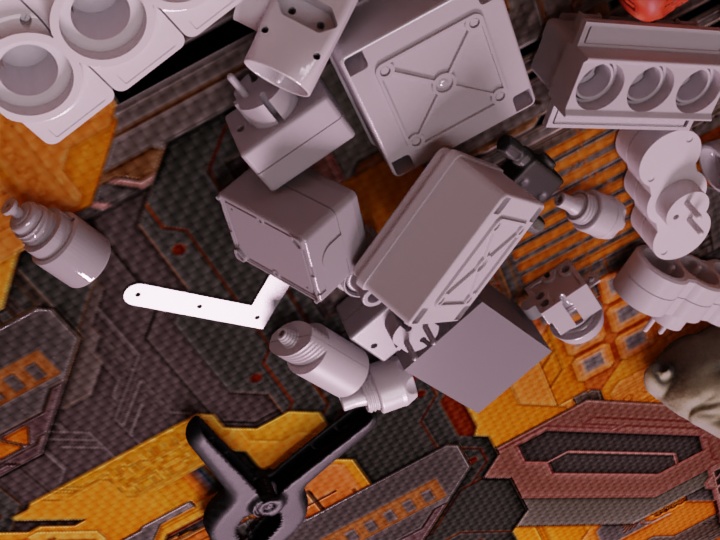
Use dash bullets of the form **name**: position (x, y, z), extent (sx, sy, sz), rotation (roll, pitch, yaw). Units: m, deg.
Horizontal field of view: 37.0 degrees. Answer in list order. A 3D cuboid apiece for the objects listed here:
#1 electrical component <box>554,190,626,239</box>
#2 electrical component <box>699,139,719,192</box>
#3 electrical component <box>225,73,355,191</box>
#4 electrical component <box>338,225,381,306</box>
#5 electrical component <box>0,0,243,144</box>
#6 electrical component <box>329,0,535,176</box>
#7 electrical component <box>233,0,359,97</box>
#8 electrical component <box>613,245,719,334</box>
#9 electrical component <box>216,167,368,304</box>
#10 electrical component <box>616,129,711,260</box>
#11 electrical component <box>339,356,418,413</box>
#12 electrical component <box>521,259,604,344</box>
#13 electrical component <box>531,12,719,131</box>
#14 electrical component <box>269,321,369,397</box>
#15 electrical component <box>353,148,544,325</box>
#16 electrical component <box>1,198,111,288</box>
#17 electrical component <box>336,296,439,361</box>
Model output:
- **electrical component**: position (0.177, -0.047, 0.840), extent (0.061, 0.035, 0.035), rotation (17, 121, -32)
- **electrical component**: position (0.309, -0.094, 0.854), extent (0.065, 0.044, 0.044), rotation (-26, 136, -8)
- **electrical component**: position (-0.054, -0.102, 0.673), extent (0.066, 0.047, 0.076), rotation (-34, 135, 7)
- **electrical component**: position (0.000, 0.000, 0.780), extent (0.048, 0.062, 0.048), rotation (-13, 134, -14)
- **electrical component**: position (-0.143, -0.148, 0.580), extent (0.150, 0.061, 0.089), rotation (-35, 135, 8)
- **electrical component**: position (0.043, -0.132, 0.684), extent (0.109, 0.056, 0.108), rotation (-28, 135, 1)
- **electrical component**: position (-0.047, -0.153, 0.625), extent (0.079, 0.043, 0.077), rotation (27, 86, -2)
- **electrical component**: position (0.275, 0.028, 0.939), extent (0.138, 0.052, 0.073), rotation (9, 125, -31)
- **electrical component**: position (-0.046, -0.034, 0.717), extent (0.061, 0.096, 0.061), rotation (-43, 143, -27)
- **electrical component**: position (0.245, -0.056, 0.834), extent (0.052, 0.073, 0.138), rotation (-27, 135, 0)
- **electrical component**: position (0.013, 0.098, 0.889), extent (0.062, 0.043, 0.043), rotation (-19, 135, -7)
- **electrical component**: position (0.175, 0.030, 0.900), extent (0.066, 0.048, 0.055), rotation (-35, 127, 7)
- **electrical component**: position (0.185, -0.139, 0.739), extent (0.121, 0.063, 0.078), rotation (-2, 130, -23)
- **electrical component**: position (-0.035, 0.065, 0.836), extent (0.043, 0.043, 0.081), rotation (-42, 133, 15)
- **electrical component**: position (0.062, -0.021, 0.729), extent (0.108, 0.056, 0.109), rotation (-54, 161, 13)
- **electrical component**: position (-0.196, -0.020, 0.687), extent (0.040, 0.040, 0.078), rotation (-37, 134, 10)
- **electrical component**: position (0.036, 0.037, 0.820), extent (0.083, 0.075, 0.047), rotation (-40, 134, 13)
